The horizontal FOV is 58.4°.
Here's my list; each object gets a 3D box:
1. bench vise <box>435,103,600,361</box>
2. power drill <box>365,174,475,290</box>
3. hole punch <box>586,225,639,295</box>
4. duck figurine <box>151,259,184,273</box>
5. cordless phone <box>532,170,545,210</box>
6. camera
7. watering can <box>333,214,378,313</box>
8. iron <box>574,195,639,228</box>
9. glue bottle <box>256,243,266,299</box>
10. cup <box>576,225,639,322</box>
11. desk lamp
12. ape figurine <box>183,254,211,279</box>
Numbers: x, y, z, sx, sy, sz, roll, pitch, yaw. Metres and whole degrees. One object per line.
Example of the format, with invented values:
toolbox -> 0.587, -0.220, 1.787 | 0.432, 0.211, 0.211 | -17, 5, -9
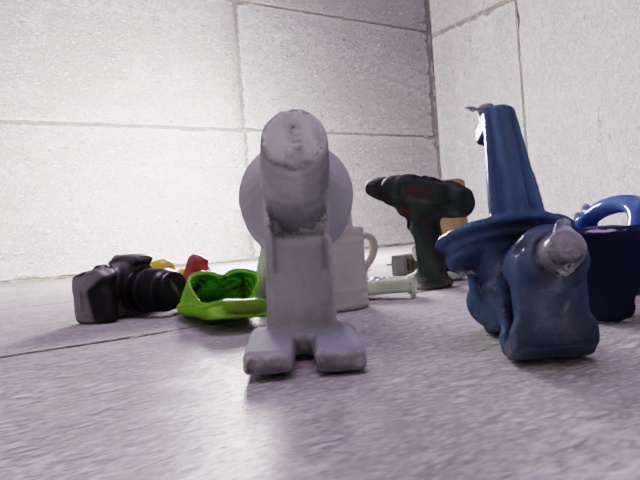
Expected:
bench vise -> 0.176, -0.019, 0.484 | 0.122, 0.220, 0.207 | -5, 1, -17
power drill -> 0.173, -0.019, 1.028 | 0.076, 0.208, 0.228 | -5, 1, -43
hole punch -> 0.396, 0.025, 0.780 | 0.108, 0.091, 0.101 | -4, 1, 23
duck figurine -> -0.288, 0.078, 1.034 | 0.104, 0.086, 0.077 | -4, 1, -5
cordless phone -> 0.307, -0.016, 0.872 | 0.094, 0.185, 0.147 | -4, 1, -7
camera -> -0.291, 0.072, 0.901 | 0.136, 0.101, 0.144 | -4, 1, 29
watering can -> 0.009, 0.003, 0.819 | 0.100, 0.194, 0.173 | -4, 1, 35
iron -> 0.467, -0.007, 0.923 | 0.119, 0.141, 0.258 | -5, 1, -14
glue bottle -> -0.063, 0.018, 0.862 | 0.078, 0.173, 0.037 | -5, 1, -38
cup -> 0.296, 0.033, 0.569 | 0.092, 0.095, 0.117 | -5, 1, -34
desk lamp -> -0.018, -0.002, 0.532 | 0.118, 0.213, 0.203 | -4, 1, -3
ape figurine -> -0.203, 0.069, 0.956 | 0.076, 0.092, 0.078 | -4, 1, 6
